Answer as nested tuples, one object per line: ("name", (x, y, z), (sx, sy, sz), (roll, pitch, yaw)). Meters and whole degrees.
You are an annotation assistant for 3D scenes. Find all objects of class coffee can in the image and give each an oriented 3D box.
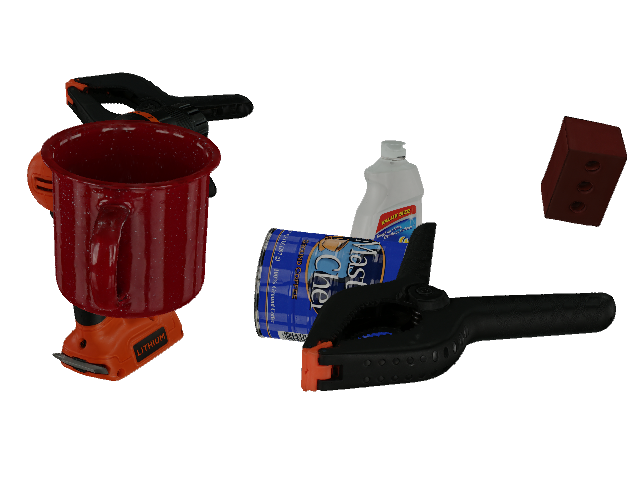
("coffee can", (0.020, 0.046, 0.971), (0.140, 0.103, 0.102), (6, 1, 10))

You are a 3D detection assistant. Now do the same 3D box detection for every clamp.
("clamp", (0.062, 0.043, 0.686), (0.209, 0.036, 0.165), (-17, 30, -33))
("clamp", (-0.148, -0.117, 0.988), (0.171, 0.120, 0.039), (28, -40, 3))

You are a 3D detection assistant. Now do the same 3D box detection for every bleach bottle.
("bleach bottle", (0.075, 0.002, 1.328), (0.102, 0.251, 0.068), (-2, 16, -19))

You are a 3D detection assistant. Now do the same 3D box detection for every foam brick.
("foam brick", (0.232, -0.061, 0.946), (0.053, 0.078, 0.051), (10, 38, -1))

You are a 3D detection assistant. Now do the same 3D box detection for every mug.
("mug", (-0.102, -0.006, 0.565), (0.093, 0.081, 0.117), (4, 26, -2))

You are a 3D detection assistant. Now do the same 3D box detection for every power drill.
("power drill", (-0.143, -0.003, 0.807), (0.057, 0.188, 0.184), (11, 23, 27))
